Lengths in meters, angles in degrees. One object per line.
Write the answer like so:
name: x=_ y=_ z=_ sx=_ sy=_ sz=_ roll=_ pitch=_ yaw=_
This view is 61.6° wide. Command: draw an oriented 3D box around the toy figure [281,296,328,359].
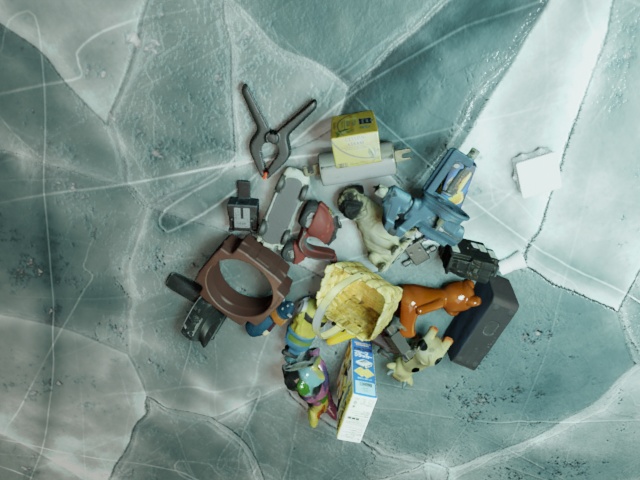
toy figure: x=-0.038 y=0.228 z=1.404 sx=0.089 sy=0.082 sz=0.180 roll=15 pitch=112 yaw=-17

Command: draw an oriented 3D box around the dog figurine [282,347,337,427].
dog figurine: x=-0.017 y=0.411 z=1.446 sx=0.108 sy=0.191 sz=0.219 roll=-19 pitch=99 yaw=4

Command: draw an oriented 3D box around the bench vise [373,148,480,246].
bench vise: x=0.241 y=-0.103 z=1.142 sx=0.224 sy=0.129 sz=0.240 roll=33 pitch=108 yaw=1

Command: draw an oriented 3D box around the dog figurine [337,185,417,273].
dog figurine: x=0.116 y=-0.027 z=1.278 sx=0.191 sy=0.121 sz=0.172 roll=40 pitch=140 yaw=14

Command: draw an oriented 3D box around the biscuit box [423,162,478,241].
biscuit box: x=0.295 y=-0.093 z=1.240 sx=0.059 sy=0.063 sz=0.202 roll=14 pitch=116 yaw=-3

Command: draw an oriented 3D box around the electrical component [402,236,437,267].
electrical component: x=0.237 y=0.028 z=1.324 sx=0.094 sy=0.021 sz=0.063 roll=-32 pitch=111 yaw=18

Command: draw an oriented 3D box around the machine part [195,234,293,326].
machine part: x=-0.185 y=0.097 z=1.319 sx=0.201 sy=0.087 sz=0.201 roll=38 pitch=121 yaw=-8

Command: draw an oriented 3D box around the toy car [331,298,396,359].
toy car: x=0.121 y=0.225 z=1.379 sx=0.202 sy=0.053 sz=0.089 roll=29 pitch=73 yaw=5

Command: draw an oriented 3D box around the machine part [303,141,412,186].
machine part: x=0.084 y=-0.169 z=1.202 sx=0.243 sy=0.079 sz=0.079 roll=-10 pitch=116 yaw=6

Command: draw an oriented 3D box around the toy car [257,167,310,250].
toy car: x=-0.086 y=-0.072 z=1.258 sx=0.073 sy=0.056 sz=0.201 roll=21 pitch=105 yaw=-8

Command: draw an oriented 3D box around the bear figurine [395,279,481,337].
bear figurine: x=0.292 y=0.161 z=1.340 sx=0.196 sy=0.120 sz=0.131 roll=0 pitch=120 yaw=-4

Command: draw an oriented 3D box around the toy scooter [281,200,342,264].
toy scooter: x=-0.003 y=-0.004 z=1.289 sx=0.135 sy=0.075 sz=0.183 roll=24 pitch=118 yaw=-9

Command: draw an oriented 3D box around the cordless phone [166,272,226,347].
cordless phone: x=-0.337 y=0.178 z=1.401 sx=0.184 sy=0.089 sz=0.146 roll=33 pitch=113 yaw=-1

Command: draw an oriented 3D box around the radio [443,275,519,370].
radio: x=0.400 y=0.204 z=1.345 sx=0.073 sy=0.131 sz=0.229 roll=20 pitch=115 yaw=-7

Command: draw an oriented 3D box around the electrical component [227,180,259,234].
electrical component: x=-0.180 y=-0.078 z=1.274 sx=0.075 sy=0.048 sz=0.119 roll=6 pitch=118 yaw=-2

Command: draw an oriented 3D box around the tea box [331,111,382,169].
tea box: x=0.074 y=-0.214 z=1.128 sx=0.098 sy=0.170 sz=0.068 roll=-9 pitch=116 yaw=5

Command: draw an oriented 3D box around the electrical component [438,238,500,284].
electrical component: x=0.356 y=0.046 z=1.278 sx=0.134 sy=0.115 sz=0.058 roll=14 pitch=118 yaw=-3

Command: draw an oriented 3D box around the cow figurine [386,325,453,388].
cow figurine: x=0.251 y=0.310 z=1.401 sx=0.085 sy=0.127 sz=0.195 roll=42 pitch=148 yaw=2

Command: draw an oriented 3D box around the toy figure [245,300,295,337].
toy figure: x=-0.125 y=0.201 z=1.403 sx=0.154 sy=0.058 sz=0.064 roll=-30 pitch=92 yaw=19

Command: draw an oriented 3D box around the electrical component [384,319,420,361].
electrical component: x=0.196 y=0.244 z=1.297 sx=0.045 sy=0.078 sz=0.102 roll=-35 pitch=85 yaw=-11
